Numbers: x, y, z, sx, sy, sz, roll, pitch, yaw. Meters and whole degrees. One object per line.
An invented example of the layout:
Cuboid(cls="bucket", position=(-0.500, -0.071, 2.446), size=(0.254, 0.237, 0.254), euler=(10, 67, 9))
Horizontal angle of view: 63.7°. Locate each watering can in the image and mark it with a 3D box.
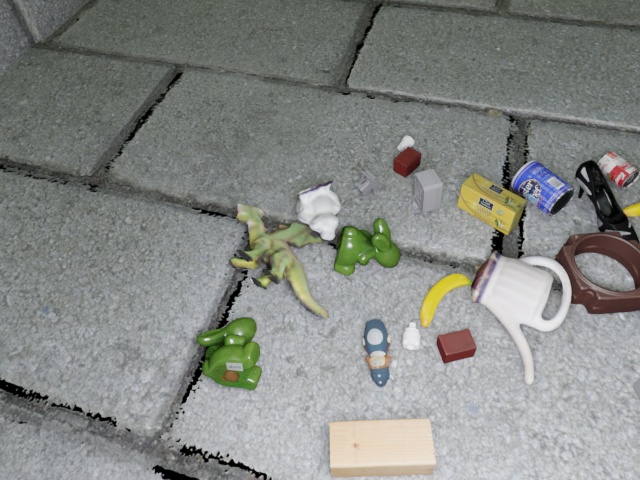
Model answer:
Cuboid(cls="watering can", position=(0.470, 0.157, 1.241), size=(0.226, 0.101, 0.354), euler=(23, 56, 22))

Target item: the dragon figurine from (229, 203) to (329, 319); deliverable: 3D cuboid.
Cuboid(cls="dragon figurine", position=(-0.087, 0.031, 1.396), size=(0.413, 0.119, 0.247), euler=(33, 52, 17))

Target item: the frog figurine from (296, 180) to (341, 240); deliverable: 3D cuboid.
Cuboid(cls="frog figurine", position=(0.004, -0.074, 1.478), size=(0.139, 0.121, 0.160), euler=(-19, 87, -40))
